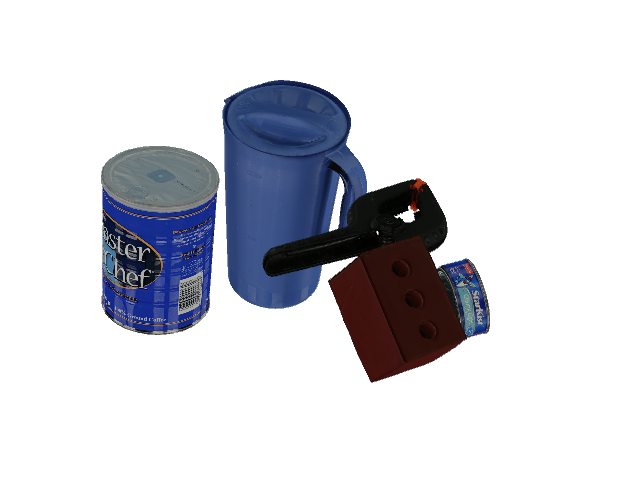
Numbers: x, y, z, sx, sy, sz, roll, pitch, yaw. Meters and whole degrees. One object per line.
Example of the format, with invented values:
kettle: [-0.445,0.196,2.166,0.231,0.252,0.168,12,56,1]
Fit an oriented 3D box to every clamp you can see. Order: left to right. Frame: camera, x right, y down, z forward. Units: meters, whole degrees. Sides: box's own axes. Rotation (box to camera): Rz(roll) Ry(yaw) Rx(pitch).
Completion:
clamp: [0.067,0.003,0.966,0.165,0.036,0.209,21,34,22]

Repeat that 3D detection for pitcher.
pitcher: [-0.036,-0.037,1.165,0.145,0.243,0.149,0,42,-7]

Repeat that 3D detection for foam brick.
foam brick: [0.050,0.046,0.706,0.052,0.078,0.051,-16,-13,-32]

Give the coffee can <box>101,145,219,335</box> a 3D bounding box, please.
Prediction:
coffee can: [-0.147,0.000,0.970,0.102,0.140,0.103,5,34,-4]

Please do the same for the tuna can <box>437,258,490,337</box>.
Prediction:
tuna can: [0.156,0.065,1.177,0.033,0.086,0.086,-14,2,-7]
